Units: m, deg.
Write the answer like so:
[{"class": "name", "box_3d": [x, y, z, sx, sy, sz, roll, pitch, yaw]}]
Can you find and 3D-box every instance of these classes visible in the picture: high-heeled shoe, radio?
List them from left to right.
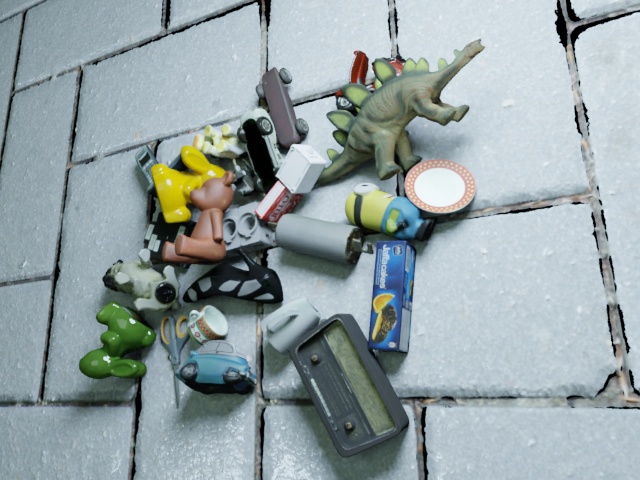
[{"class": "high-heeled shoe", "box_3d": [-0.189, 0.118, 1.167, 0.249, 0.086, 0.145, -36, 92, 33]}, {"class": "radio", "box_3d": [0.048, 0.258, 0.969, 0.131, 0.073, 0.230, -34, 71, 16]}]

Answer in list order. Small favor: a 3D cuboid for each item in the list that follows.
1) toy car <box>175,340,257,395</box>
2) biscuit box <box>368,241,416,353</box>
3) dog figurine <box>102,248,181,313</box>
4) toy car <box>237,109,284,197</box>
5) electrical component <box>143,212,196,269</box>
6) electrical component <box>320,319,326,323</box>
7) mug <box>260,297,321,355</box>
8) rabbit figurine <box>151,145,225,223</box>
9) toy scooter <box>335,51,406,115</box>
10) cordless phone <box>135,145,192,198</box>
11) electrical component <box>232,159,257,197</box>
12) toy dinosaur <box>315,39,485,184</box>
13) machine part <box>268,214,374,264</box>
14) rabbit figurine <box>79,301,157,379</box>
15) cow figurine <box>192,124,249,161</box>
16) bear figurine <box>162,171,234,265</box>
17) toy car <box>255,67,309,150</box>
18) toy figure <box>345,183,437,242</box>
[{"class": "toy car", "box_3d": [-0.208, 0.257, 1.106, 0.162, 0.109, 0.103, -5, 56, 17]}, {"class": "biscuit box", "box_3d": [0.134, 0.103, 0.990, 0.063, 0.059, 0.202, 0, 76, 28]}, {"class": "dog figurine", "box_3d": [-0.421, 0.112, 1.276, 0.172, 0.121, 0.191, 56, 149, -9]}, {"class": "toy car", "box_3d": [-0.121, -0.186, 1.180, 0.074, 0.056, 0.201, -17, 94, 32]}, {"class": "electrical component", "box_3d": [-0.355, -0.002, 1.277, 0.134, 0.058, 0.115, 16, 82, 30]}, {"class": "electrical component", "box_3d": [0.043, 0.178, 1.039, 0.094, 0.021, 0.063, -5, 74, 27]}, {"class": "mug", "box_3d": [-0.058, 0.158, 1.054, 0.107, 0.109, 0.081, -38, 58, -1]}, {"class": "rabbit figurine", "box_3d": [-0.291, -0.133, 1.231, 0.173, 0.122, 0.162, -11, 108, -14]}, {"class": "toy scooter", "box_3d": [0.114, -0.338, 1.113, 0.184, 0.075, 0.135, -3, 80, 30]}, {"class": "cordless phone", "box_3d": [-0.385, -0.197, 1.334, 0.146, 0.088, 0.184, -45, 57, 10]}, {"class": "electrical component", "box_3d": [-0.168, -0.139, 1.199, 0.045, 0.102, 0.078, -41, 84, 20]}, {"class": "toy dinosaur", "box_3d": [0.116, -0.218, 1.038, 0.471, 0.105, 0.198, -42, 75, 32]}, {"class": "machine part", "box_3d": [-0.002, -0.003, 1.082, 0.244, 0.079, 0.079, 12, 82, 29]}, {"class": "rabbit figurine", "box_3d": [-0.464, 0.253, 1.233, 0.159, 0.121, 0.170, 38, 81, 9]}, {"class": "cow figurine", "box_3d": [-0.227, -0.223, 1.261, 0.168, 0.098, 0.068, 9, 85, 48]}, {"class": "bear figurine", "box_3d": [-0.246, -0.049, 1.120, 0.120, 0.132, 0.195, -13, 73, 54]}, {"class": "toy car", "box_3d": [-0.086, -0.298, 1.220, 0.089, 0.053, 0.202, -28, 68, 30]}, {"class": "toy figure", "box_3d": [0.128, -0.047, 1.023, 0.180, 0.082, 0.089, 30, 88, 28]}]
